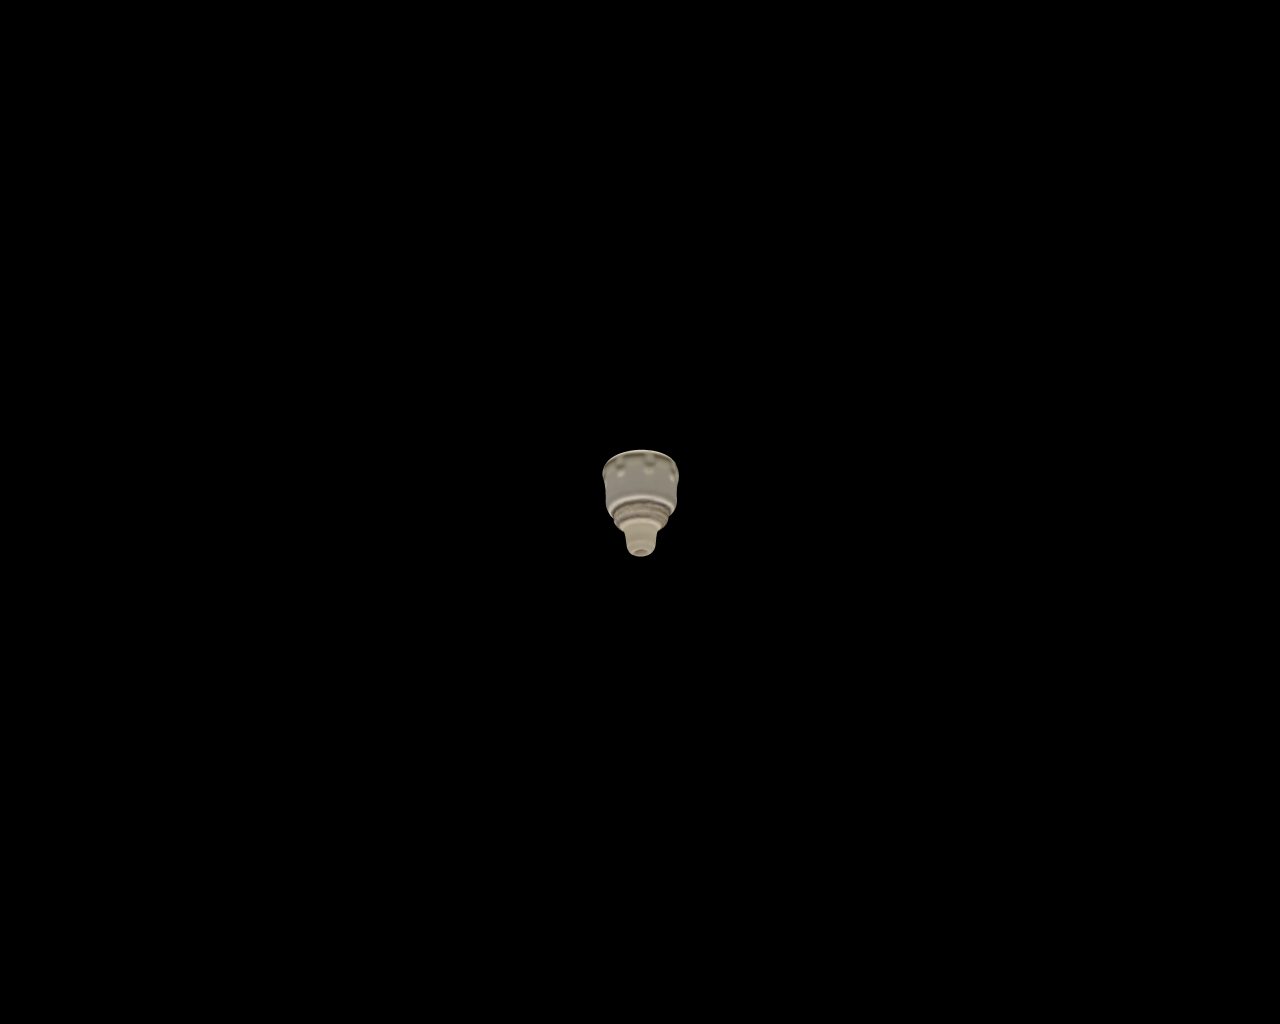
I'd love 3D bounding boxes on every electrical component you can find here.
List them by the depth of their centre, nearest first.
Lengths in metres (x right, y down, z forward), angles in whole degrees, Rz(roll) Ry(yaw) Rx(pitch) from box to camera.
[{"bbox_3d":[0.001,-0.003,0.650,0.048,0.062,0.048,0,-25,0],"label":"electrical component"}]
